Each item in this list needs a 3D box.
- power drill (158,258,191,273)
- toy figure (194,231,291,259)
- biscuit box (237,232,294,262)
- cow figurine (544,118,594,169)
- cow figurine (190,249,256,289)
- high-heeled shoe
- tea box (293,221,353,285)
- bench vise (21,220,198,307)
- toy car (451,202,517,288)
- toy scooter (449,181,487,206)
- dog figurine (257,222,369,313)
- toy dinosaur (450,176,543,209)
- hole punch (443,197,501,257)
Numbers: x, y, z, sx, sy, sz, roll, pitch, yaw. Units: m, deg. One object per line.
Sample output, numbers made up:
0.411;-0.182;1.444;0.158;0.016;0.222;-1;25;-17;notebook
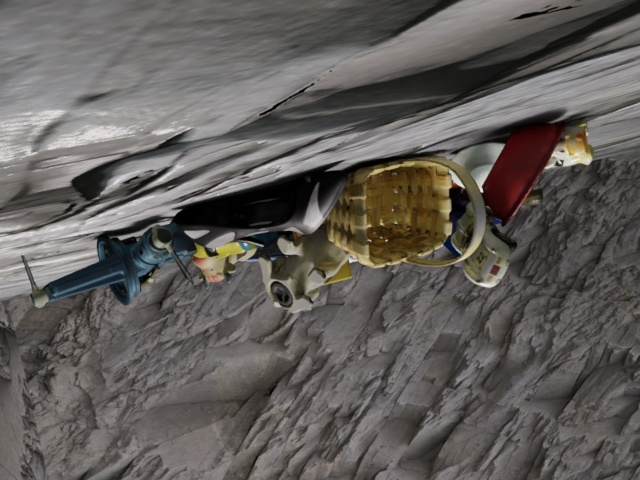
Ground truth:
-0.323;0.020;1.189;0.232;0.086;0.207;-16;174;-36;power drill
-0.143;-0.018;0.919;0.180;0.082;0.089;-8;169;12;toy figure
-0.088;0.009;1.158;0.203;0.062;0.059;-5;171;23;biscuit box
0.369;-0.146;0.836;0.098;0.068;0.167;-7;-178;26;cow figurine
-0.189;0.019;1.058;0.086;0.127;0.195;-16;-179;21;cow figurine
-0.087;-0.052;0.726;0.145;0.086;0.249;22;140;-31;high-heeled shoe
-0.002;-0.003;1.011;0.068;0.169;0.098;-11;-179;-22;tea box
-0.320;0.045;0.839;0.240;0.128;0.224;-23;-172;-35;bench vise
0.234;0.002;0.789;0.056;0.073;0.202;19;-158;-5;toy car
0.305;-0.106;0.972;0.135;0.075;0.184;29;158;-34;toy scooter
0.002;0.025;0.920;0.190;0.121;0.172;-35;176;-44;dog figurine
0.309;-0.077;1.169;0.198;0.105;0.471;14;145;-24;toy dinosaur
0.273;-0.022;1.035;0.116;0.092;0.142;24;173;-10;hole punch
